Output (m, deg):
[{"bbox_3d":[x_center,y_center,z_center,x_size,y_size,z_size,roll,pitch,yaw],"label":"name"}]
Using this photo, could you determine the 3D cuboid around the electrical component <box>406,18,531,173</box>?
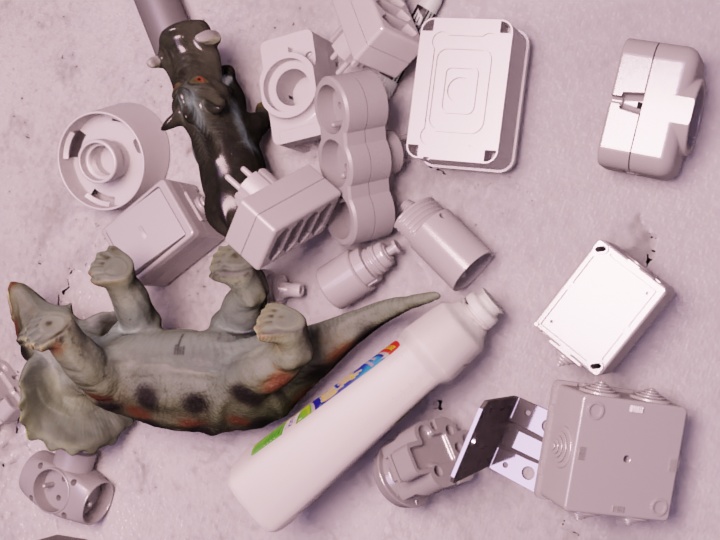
[{"bbox_3d":[0.087,-0.136,0.847,0.078,0.057,0.113,7,91,24],"label":"electrical component"}]

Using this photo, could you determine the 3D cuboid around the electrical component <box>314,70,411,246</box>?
[{"bbox_3d":[0.010,-0.093,0.874,0.052,0.074,0.138,23,123,54],"label":"electrical component"}]

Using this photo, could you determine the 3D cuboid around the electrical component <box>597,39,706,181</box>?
[{"bbox_3d":[0.218,-0.116,0.791,0.059,0.054,0.095,14,93,24],"label":"electrical component"}]

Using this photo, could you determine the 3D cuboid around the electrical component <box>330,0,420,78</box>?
[{"bbox_3d":[0.001,-0.191,0.880,0.076,0.047,0.083,-43,49,33],"label":"electrical component"}]

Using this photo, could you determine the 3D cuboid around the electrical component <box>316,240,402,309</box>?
[{"bbox_3d":[0.000,0.000,0.888,0.078,0.040,0.040,-33,76,19],"label":"electrical component"}]

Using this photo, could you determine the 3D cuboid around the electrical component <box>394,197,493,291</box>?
[{"bbox_3d":[0.063,-0.026,0.860,0.081,0.043,0.043,46,105,19],"label":"electrical component"}]

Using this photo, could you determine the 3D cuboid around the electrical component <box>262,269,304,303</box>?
[{"bbox_3d":[-0.078,0.016,0.925,0.061,0.035,0.035,2,88,21],"label":"electrical component"}]

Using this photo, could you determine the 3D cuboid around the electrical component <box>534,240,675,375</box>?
[{"bbox_3d":[0.178,0.033,0.797,0.062,0.061,0.096,40,103,20],"label":"electrical component"}]

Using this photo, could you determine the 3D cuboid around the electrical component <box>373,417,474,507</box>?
[{"bbox_3d":[0.047,0.153,0.846,0.057,0.078,0.058,-37,67,39],"label":"electrical component"}]

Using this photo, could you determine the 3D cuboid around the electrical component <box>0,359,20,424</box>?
[{"bbox_3d":[-0.363,0.123,1.033,0.057,0.058,0.078,-45,72,13],"label":"electrical component"}]

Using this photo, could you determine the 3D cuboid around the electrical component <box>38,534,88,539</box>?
[{"bbox_3d":[-0.268,0.274,0.979,0.077,0.066,0.047,2,88,24],"label":"electrical component"}]

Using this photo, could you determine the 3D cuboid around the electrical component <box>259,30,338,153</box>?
[{"bbox_3d":[-0.048,-0.150,0.908,0.050,0.056,0.089,-11,83,23],"label":"electrical component"}]

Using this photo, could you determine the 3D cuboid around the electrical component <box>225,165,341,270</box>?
[{"bbox_3d":[-0.073,-0.054,0.849,0.076,0.083,0.047,42,134,14],"label":"electrical component"}]

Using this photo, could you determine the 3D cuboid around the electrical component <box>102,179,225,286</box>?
[{"bbox_3d":[-0.172,-0.036,0.954,0.096,0.061,0.061,-37,74,18],"label":"electrical component"}]

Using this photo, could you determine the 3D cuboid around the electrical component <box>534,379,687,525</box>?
[{"bbox_3d":[0.181,0.131,0.775,0.100,0.048,0.099,9,92,-15],"label":"electrical component"}]

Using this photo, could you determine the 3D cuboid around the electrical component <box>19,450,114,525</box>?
[{"bbox_3d":[-0.267,0.184,0.994,0.077,0.044,0.079,20,96,23],"label":"electrical component"}]

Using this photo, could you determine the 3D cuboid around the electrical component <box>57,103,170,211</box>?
[{"bbox_3d":[-0.227,-0.104,0.993,0.099,0.064,0.099,4,101,18],"label":"electrical component"}]
